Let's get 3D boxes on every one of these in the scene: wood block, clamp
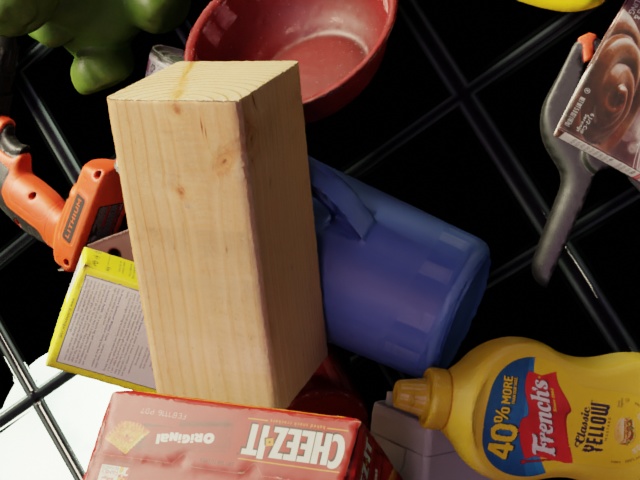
[{"bbox_3d":[-0.060,-0.001,0.676,0.090,0.090,0.206,4,114,23],"label":"wood block"},{"bbox_3d":[0.184,-0.050,0.721,0.120,0.039,0.171,-18,87,8],"label":"clamp"}]

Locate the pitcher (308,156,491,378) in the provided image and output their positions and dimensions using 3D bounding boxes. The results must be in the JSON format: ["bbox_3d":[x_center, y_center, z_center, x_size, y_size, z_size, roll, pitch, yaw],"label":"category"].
[{"bbox_3d":[-0.005,0.001,0.771,0.243,0.149,0.145,23,105,17],"label":"pitcher"}]

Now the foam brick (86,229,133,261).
[{"bbox_3d":[-0.151,0.030,0.894,0.053,0.051,0.078,-19,90,27],"label":"foam brick"}]

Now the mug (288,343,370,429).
[{"bbox_3d":[-0.004,0.128,0.808,0.093,0.081,0.117,-41,122,9],"label":"mug"}]

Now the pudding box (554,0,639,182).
[{"bbox_3d":[0.214,-0.096,0.676,0.090,0.039,0.113,29,92,5],"label":"pudding box"}]

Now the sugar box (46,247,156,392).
[{"bbox_3d":[-0.116,0.077,0.842,0.176,0.048,0.093,18,110,-16],"label":"sugar box"}]

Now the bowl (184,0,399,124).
[{"bbox_3d":[-0.014,-0.136,0.772,0.162,0.055,0.162,-12,52,16],"label":"bowl"}]

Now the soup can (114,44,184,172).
[{"bbox_3d":[-0.117,-0.096,0.848,0.069,0.068,0.102,27,108,19],"label":"soup can"}]

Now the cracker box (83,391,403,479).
[{"bbox_3d":[-0.031,0.170,0.699,0.164,0.213,0.072,3,63,18],"label":"cracker box"}]

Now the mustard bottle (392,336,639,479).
[{"bbox_3d":[0.143,0.115,0.713,0.191,0.058,0.096,9,95,-7],"label":"mustard bottle"}]

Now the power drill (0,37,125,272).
[{"bbox_3d":[-0.249,-0.072,0.923,0.188,0.057,0.185,30,114,21],"label":"power drill"}]

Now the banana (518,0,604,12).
[{"bbox_3d":[0.118,-0.195,0.719,0.198,0.069,0.037,29,83,28],"label":"banana"}]
